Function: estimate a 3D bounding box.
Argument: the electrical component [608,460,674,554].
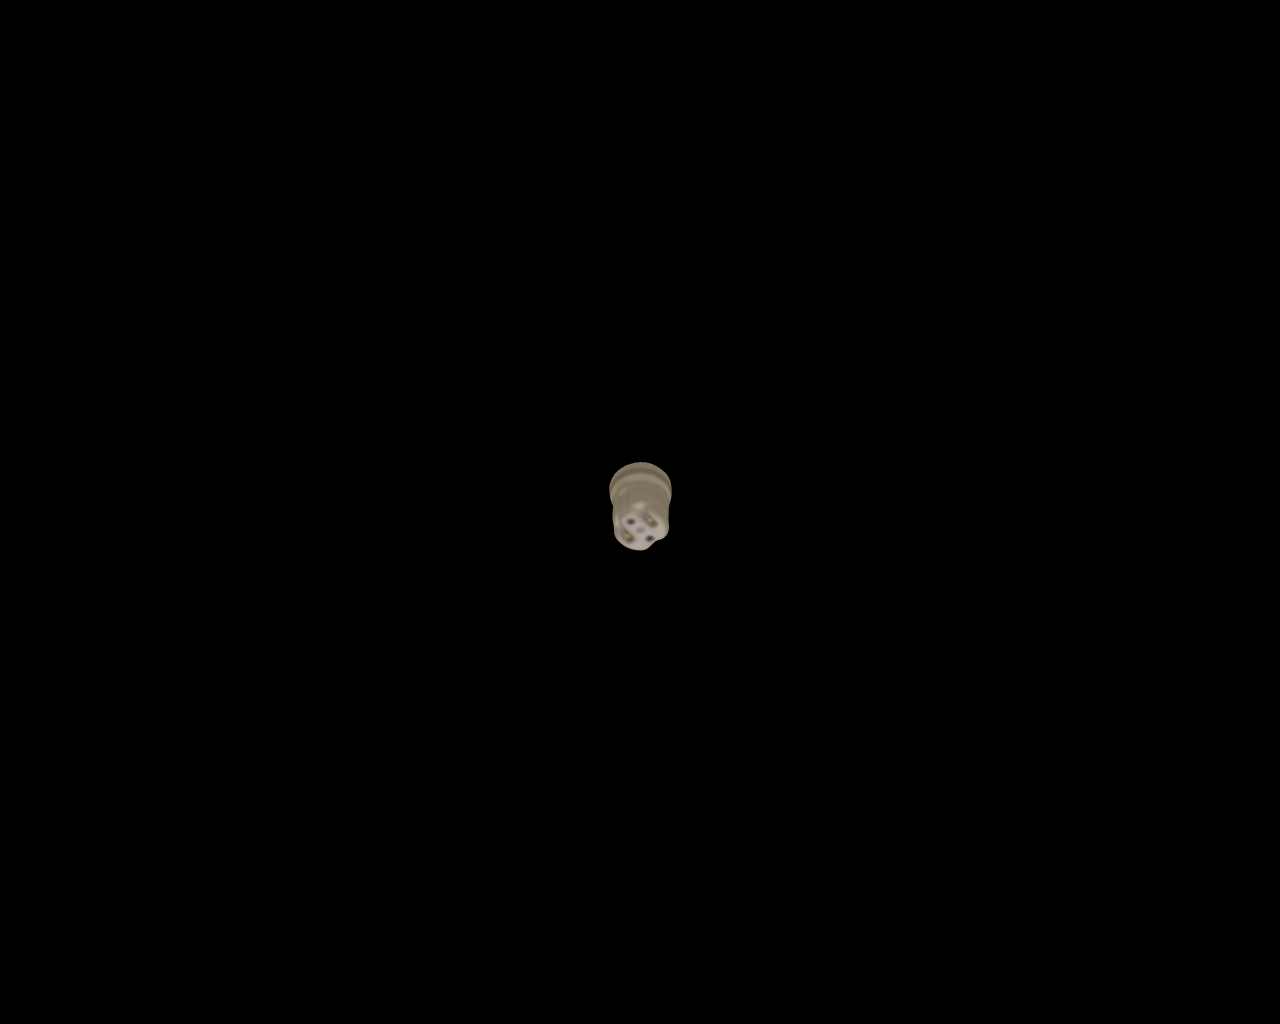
[{"bbox_3d":[0.001,-0.003,0.650,0.040,0.040,0.046,0,39,0],"label":"electrical component"}]
